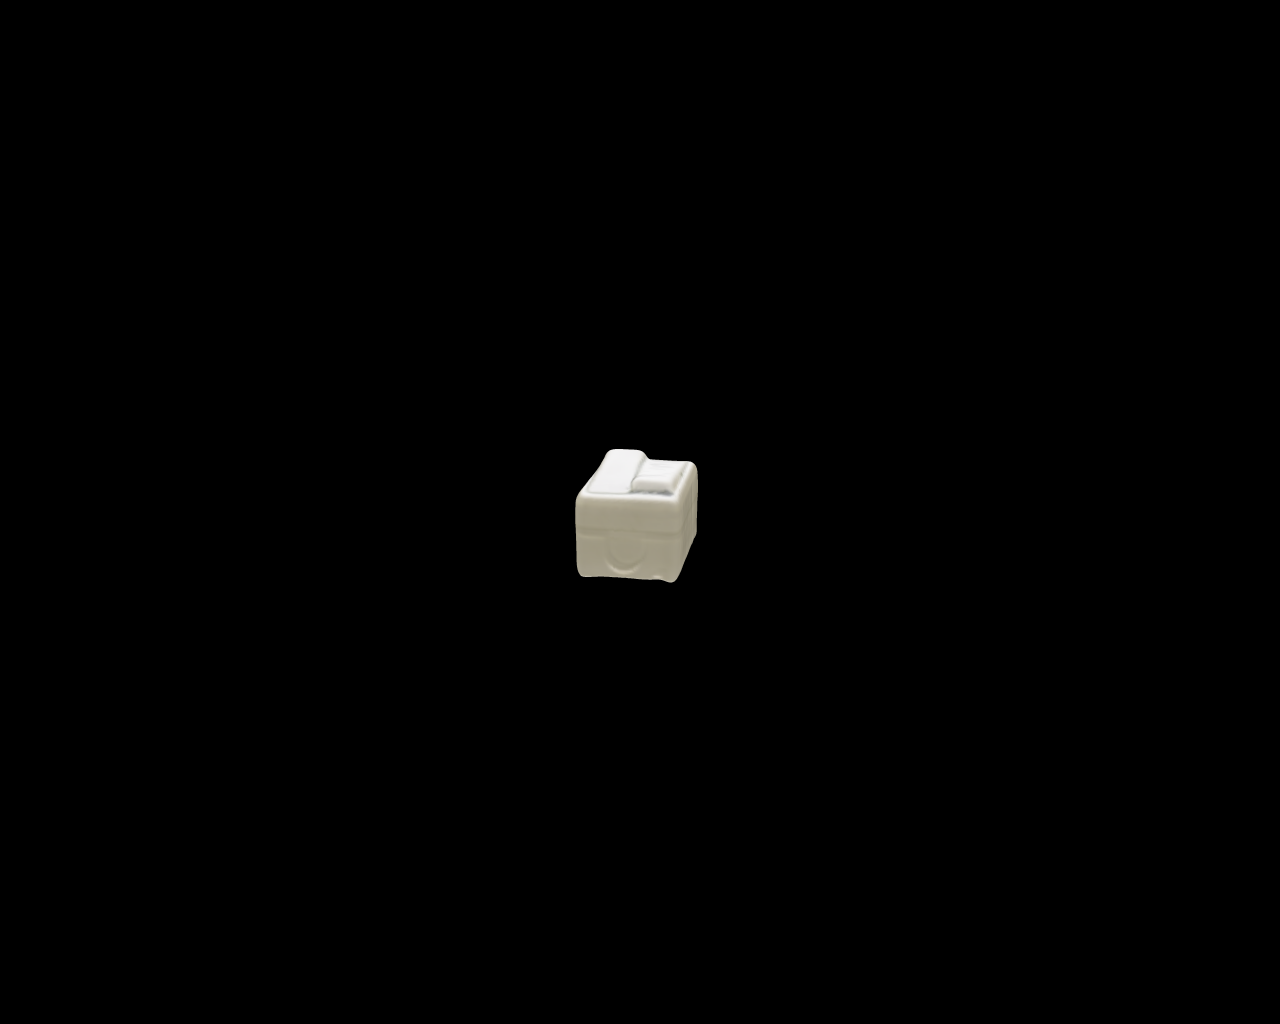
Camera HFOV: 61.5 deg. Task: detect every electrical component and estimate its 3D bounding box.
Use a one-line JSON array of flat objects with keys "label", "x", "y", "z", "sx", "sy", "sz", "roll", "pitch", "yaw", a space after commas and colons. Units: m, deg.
[{"label": "electrical component", "x": 0.001, "y": -0.003, "z": 0.650, "sx": 0.062, "sy": 0.061, "sz": 0.096, "roll": 4, "pitch": 21, "yaw": 11}]
